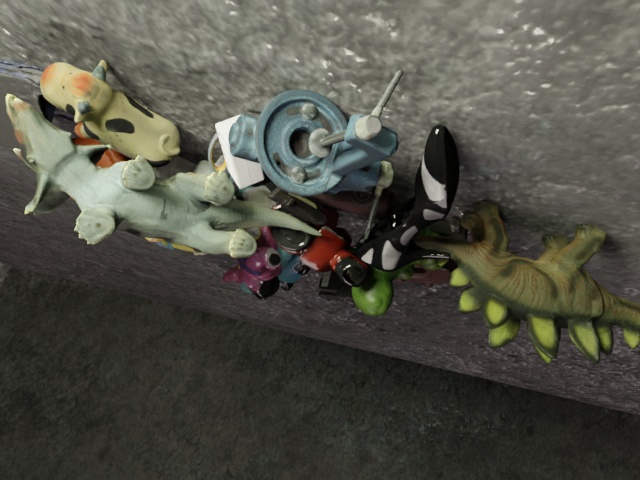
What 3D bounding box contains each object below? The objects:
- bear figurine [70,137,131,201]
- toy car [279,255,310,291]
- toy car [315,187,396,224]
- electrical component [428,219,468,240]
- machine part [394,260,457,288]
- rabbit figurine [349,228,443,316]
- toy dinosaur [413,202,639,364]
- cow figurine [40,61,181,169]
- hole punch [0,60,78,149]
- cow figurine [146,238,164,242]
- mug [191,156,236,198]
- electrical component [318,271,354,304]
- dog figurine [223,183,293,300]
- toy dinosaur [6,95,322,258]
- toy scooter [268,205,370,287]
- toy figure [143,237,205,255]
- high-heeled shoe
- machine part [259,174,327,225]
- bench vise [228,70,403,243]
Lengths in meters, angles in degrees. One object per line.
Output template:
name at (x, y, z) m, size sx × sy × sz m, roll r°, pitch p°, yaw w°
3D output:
bear figurine at (-0.324, -0.076, 0.845) m, size 0.196 × 0.132 × 0.120 m, roll 54°, pitch 157°, yaw 25°
toy car at (-0.068, 0.031, 1.143) m, size 0.103 × 0.109 × 0.161 m, roll 34°, pitch 151°, yaw -6°
toy car at (0.021, -0.069, 0.813) m, size 0.202 × 0.053 × 0.089 m, roll 13°, pitch 171°, yaw 32°
electrical component at (0.212, -0.013, 0.895) m, size 0.063 × 0.021 × 0.094 m, roll 9°, pitch 163°, yaw 20°
machine part at (0.176, 0.038, 1.033) m, size 0.179 × 0.056 × 0.179 m, roll 14°, pitch 162°, yaw 4°
rabbit figurine at (0.098, 0.039, 0.886) m, size 0.121 × 0.170 × 0.159 m, roll 39°, pitch 165°, yaw -32°
toy dinosaur at (0.337, 0.076, 0.778) m, size 0.472 × 0.198 × 0.105 m, roll 14°, pitch 166°, yaw 6°
cow figurine at (-0.274, -0.163, 0.716) m, size 0.194 × 0.085 × 0.127 m, roll 31°, pitch 162°, yaw -38°
hole punch at (-0.410, -0.196, 0.748) m, size 0.142 × 0.092 × 0.115 m, roll 14°, pitch 132°, yaw 10°
cow figurine at (-0.324, -0.075, 0.963) m, size 0.167 × 0.098 × 0.068 m, roll 39°, pitch -154°, yaw 13°
mug at (-0.174, -0.090, 0.853) m, size 0.081 × 0.109 × 0.107 m, roll 19°, pitch -154°, yaw -28°
electrical component at (0.071, 0.078, 1.149) m, size 0.134 × 0.115 × 0.058 m, roll 4°, pitch 162°, yaw 36°
dog figurine at (-0.120, 0.011, 0.968) m, size 0.191 × 0.108 × 0.219 m, roll 58°, pitch 146°, yaw -1°
toy dinosaur at (-0.209, -0.048, 0.710) m, size 0.404 × 0.131 × 0.192 m, roll 18°, pitch -178°, yaw -36°
toy scooter at (-0.002, -0.003, 0.846) m, size 0.184 × 0.075 × 0.135 m, roll 35°, pitch -165°, yaw -11°
toy figure at (-0.318, -0.016, 1.228) m, size 0.180 × 0.082 × 0.089 m, roll 15°, pitch 154°, yaw 13°
high-heeled shoe at (0.103, -0.049, 0.705) m, size 0.145 × 0.086 × 0.248 m, roll 7°, pitch 135°, yaw 19°
machine part at (-0.043, -0.065, 0.744) m, size 0.084 × 0.039 × 0.139 m, roll 20°, pitch -163°, yaw -36°
bench vise at (0.019, -0.098, 0.615) m, size 0.223 × 0.129 × 0.241 m, roll 25°, pitch 169°, yaw -23°
